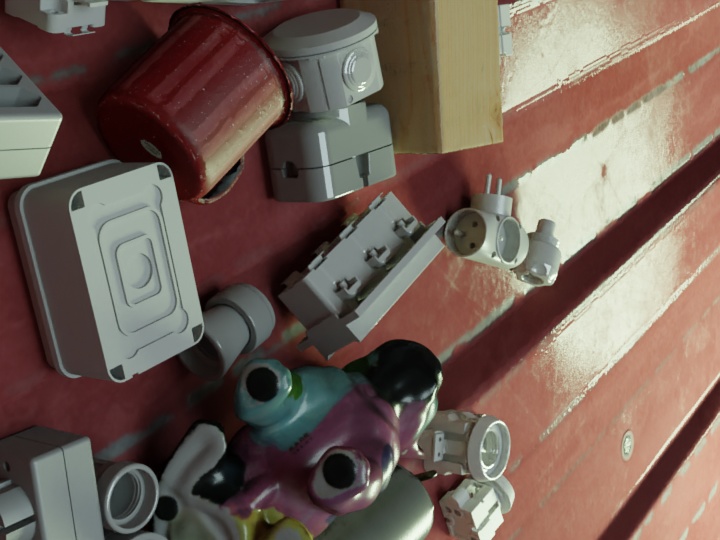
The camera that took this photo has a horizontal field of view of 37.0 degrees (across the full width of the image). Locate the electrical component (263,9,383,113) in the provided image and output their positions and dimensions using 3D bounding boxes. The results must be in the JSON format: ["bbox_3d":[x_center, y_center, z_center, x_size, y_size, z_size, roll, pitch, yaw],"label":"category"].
[{"bbox_3d":[-0.024,-0.145,0.737,0.080,0.080,0.051,-41,129,-43],"label":"electrical component"}]

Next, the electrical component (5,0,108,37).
[{"bbox_3d":[-0.160,-0.160,0.566,0.042,0.081,0.063,-24,134,-49],"label":"electrical component"}]

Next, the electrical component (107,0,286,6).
[{"bbox_3d":[-0.104,-0.207,0.641,0.150,0.062,0.089,-15,105,-51],"label":"electrical component"}]

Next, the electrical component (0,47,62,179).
[{"bbox_3d":[-0.198,-0.069,0.527,0.047,0.083,0.075,-12,141,-52],"label":"electrical component"}]

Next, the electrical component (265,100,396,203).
[{"bbox_3d":[-0.021,-0.088,0.767,0.095,0.054,0.059,-25,113,-49],"label":"electrical component"}]

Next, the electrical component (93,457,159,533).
[{"bbox_3d":[-0.147,0.129,0.626,0.040,0.046,0.040,-6,98,-52],"label":"electrical component"}]

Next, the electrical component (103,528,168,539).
[{"bbox_3d":[-0.144,0.178,0.634,0.055,0.047,0.055,-6,98,-52],"label":"electrical component"}]

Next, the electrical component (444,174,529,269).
[{"bbox_3d":[0.116,-0.045,0.957,0.077,0.044,0.079,13,83,-53],"label":"electrical component"}]

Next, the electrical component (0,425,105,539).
[{"bbox_3d":[-0.185,0.129,0.575,0.077,0.047,0.065,-19,108,-50],"label":"electrical component"}]

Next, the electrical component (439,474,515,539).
[{"bbox_3d":[0.107,0.211,0.968,0.055,0.048,0.066,-40,124,-35],"label":"electrical component"}]

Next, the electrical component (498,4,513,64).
[{"bbox_3d":[0.103,-0.204,0.927,0.055,0.048,0.066,-27,115,-56],"label":"electrical component"}]

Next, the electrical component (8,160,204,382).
[{"bbox_3d":[-0.143,-0.001,0.610,0.078,0.057,0.113,-28,115,-48],"label":"electrical component"}]

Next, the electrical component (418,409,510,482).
[{"bbox_3d":[0.093,0.152,0.934,0.078,0.057,0.058,4,89,-53],"label":"electrical component"}]

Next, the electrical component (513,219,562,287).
[{"bbox_3d":[0.174,-0.019,1.037,0.043,0.043,0.062,40,61,-47],"label":"electrical component"}]

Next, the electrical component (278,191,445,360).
[{"bbox_3d":[0.000,0.000,0.788,0.063,0.079,0.121,49,50,-7],"label":"electrical component"}]

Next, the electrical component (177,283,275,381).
[{"bbox_3d":[-0.088,0.039,0.697,0.055,0.045,0.045,-41,124,-44],"label":"electrical component"}]
